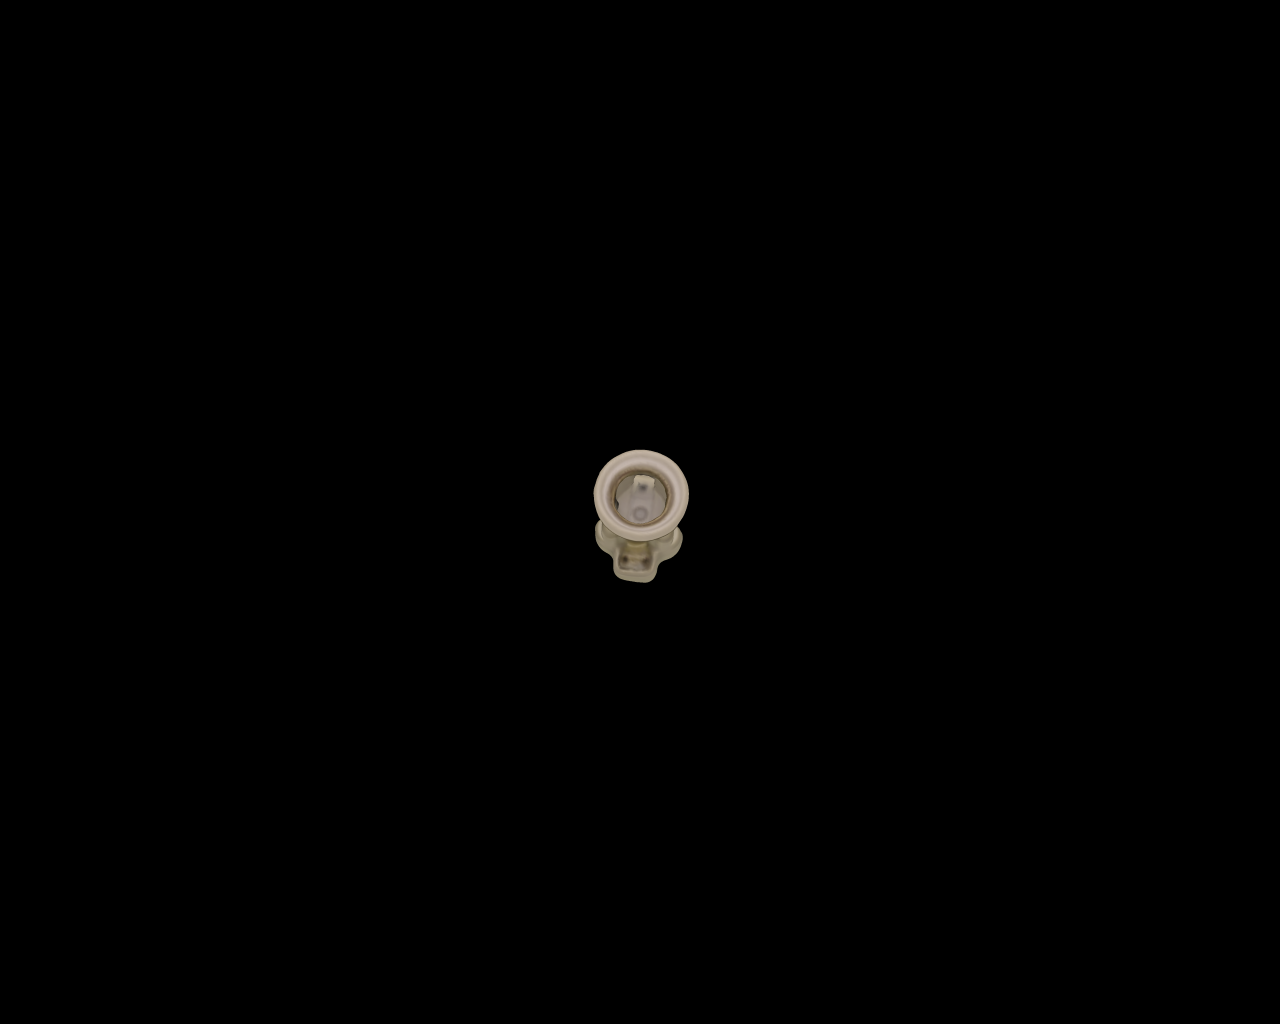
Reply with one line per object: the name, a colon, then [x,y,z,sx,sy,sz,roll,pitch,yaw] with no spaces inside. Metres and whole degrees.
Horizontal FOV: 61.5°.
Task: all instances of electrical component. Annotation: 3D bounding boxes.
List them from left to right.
electrical component: [0.001,-0.003,0.650,0.058,0.078,0.057,7,-19,2]
